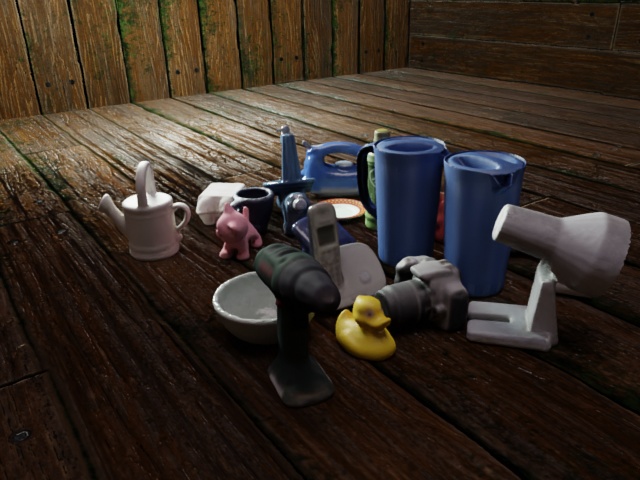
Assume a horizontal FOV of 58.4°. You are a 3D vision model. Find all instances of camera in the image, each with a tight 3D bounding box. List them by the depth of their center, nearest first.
[{"bbox_3d":[0.152,0.082,0.930,0.137,0.101,0.142,-10,26,-19],"label":"camera"}]

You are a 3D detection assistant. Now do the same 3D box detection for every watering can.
[{"bbox_3d":[-0.356,-0.062,1.162,0.173,0.194,0.100,-11,26,-21],"label":"watering can"}]

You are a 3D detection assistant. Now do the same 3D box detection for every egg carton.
[{"bbox_3d":[-0.229,-0.089,1.367,0.107,0.069,0.150,1,24,6],"label":"egg carton"}]

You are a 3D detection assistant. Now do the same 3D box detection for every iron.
[{"bbox_3d":[0.071,-0.196,1.501,0.258,0.141,0.118,-3,24,-3],"label":"iron"}]

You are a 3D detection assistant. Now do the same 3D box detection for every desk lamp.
[{"bbox_3d":[0.330,0.053,0.850,0.203,0.214,0.118,5,25,13],"label":"desk lamp"}]

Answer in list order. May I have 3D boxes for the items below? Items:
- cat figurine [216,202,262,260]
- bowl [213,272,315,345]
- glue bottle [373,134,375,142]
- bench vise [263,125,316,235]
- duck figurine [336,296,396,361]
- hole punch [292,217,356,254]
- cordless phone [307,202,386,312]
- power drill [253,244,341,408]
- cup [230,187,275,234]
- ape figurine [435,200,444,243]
[{"bbox_3d":[-0.168,-0.024,1.161,0.067,0.118,0.128,5,25,14],"label":"cat figurine"},{"bbox_3d":[-0.082,0.115,0.900,0.167,0.075,0.167,-1,24,1],"label":"bowl"},{"bbox_3d":[0.139,-0.182,1.428,0.078,0.173,0.037,3,25,10],"label":"glue bottle"},{"bbox_3d":[-0.052,-0.135,1.277,0.122,0.220,0.206,-15,28,-27],"label":"bench vise"},{"bbox_3d":[0.068,0.123,0.862,0.078,0.086,0.104,-21,31,-36],"label":"duck figurine"},{"bbox_3d":[0.010,0.004,1.122,0.109,0.091,0.100,-23,32,-39],"label":"hole punch"},{"bbox_3d":[0.039,0.019,0.972,0.148,0.185,0.093,-18,29,-33],"label":"cordless phone"},{"bbox_3d":[-0.028,0.107,0.752,0.076,0.208,0.229,-11,26,-21],"label":"power drill"},{"bbox_3d":[-0.152,-0.056,1.258,0.091,0.095,0.118,15,29,32],"label":"cup"},{"bbox_3d":[0.269,-0.043,1.214,0.077,0.092,0.076,1,24,5],"label":"ape figurine"}]
